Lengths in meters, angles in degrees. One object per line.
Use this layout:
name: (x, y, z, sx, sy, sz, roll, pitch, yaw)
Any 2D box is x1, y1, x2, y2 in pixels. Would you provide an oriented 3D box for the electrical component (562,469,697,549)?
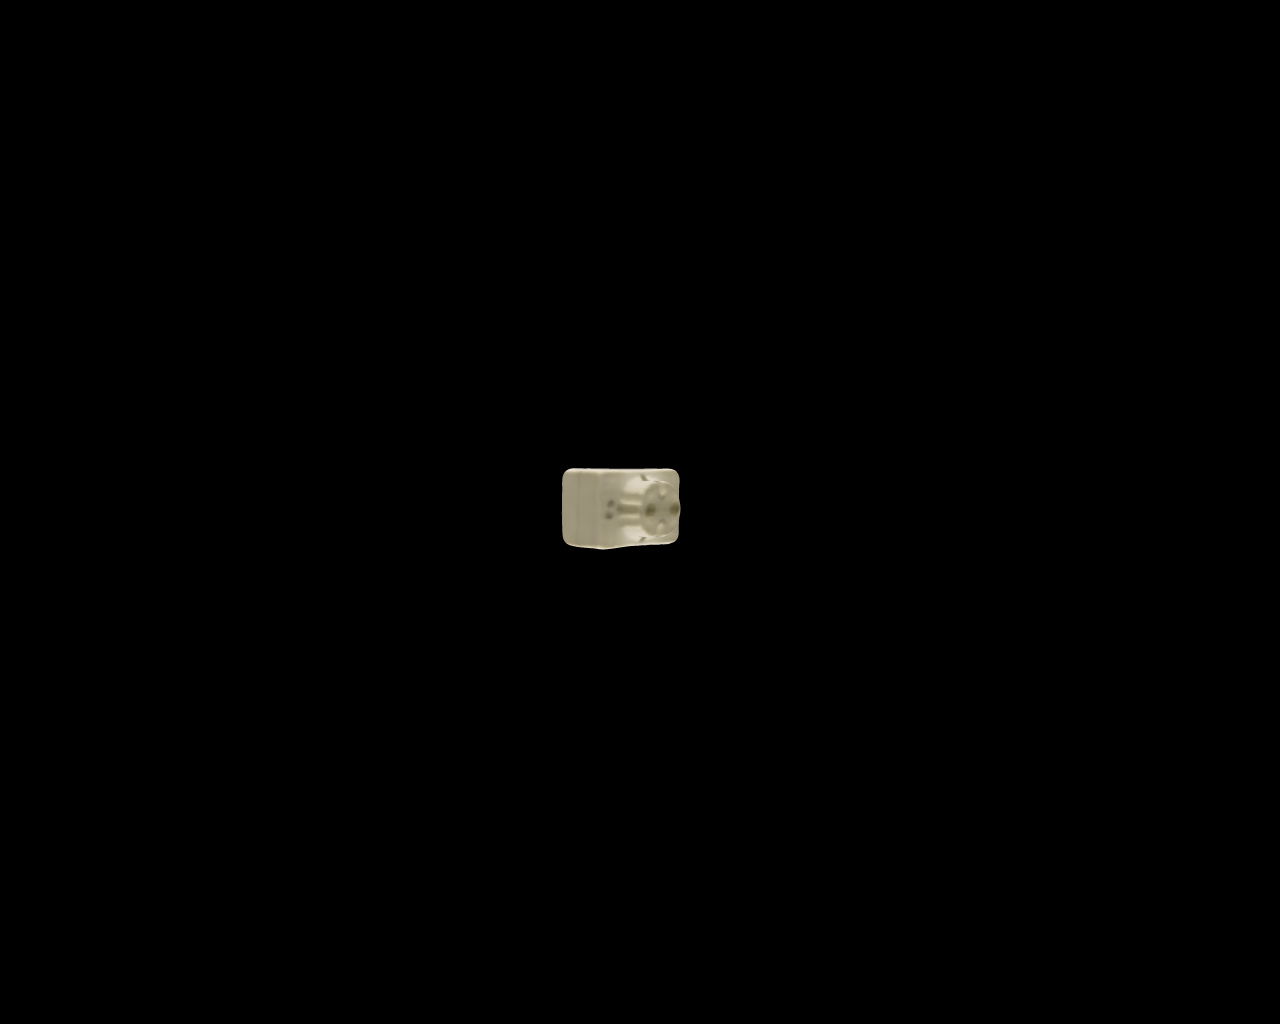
electrical component: (0.001, -0.003, 0.650, 0.066, 0.047, 0.076, -2, 3, -40)
